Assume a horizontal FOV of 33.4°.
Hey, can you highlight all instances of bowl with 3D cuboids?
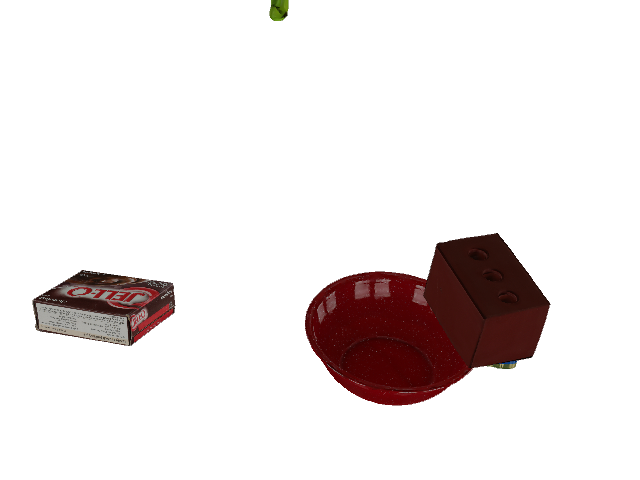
[{"bbox_3d":[0.064,0.099,0.978,0.162,0.055,0.162,4,38,-3],"label":"bowl"}]

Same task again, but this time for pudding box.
[{"bbox_3d":[-0.216,0.066,1.071,0.114,0.039,0.089,5,19,21],"label":"pudding box"}]

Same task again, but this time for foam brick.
[{"bbox_3d":[0.114,0.042,0.746,0.052,0.051,0.078,-9,44,-22],"label":"foam brick"}]

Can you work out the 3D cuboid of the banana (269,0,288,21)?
[{"bbox_3d":[-0.088,-0.189,0.677,0.198,0.069,0.037,19,-34,30],"label":"banana"}]

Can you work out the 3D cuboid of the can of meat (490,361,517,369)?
[{"bbox_3d":[0.188,0.087,1.193,0.057,0.084,0.102,4,15,-20],"label":"can of meat"}]
